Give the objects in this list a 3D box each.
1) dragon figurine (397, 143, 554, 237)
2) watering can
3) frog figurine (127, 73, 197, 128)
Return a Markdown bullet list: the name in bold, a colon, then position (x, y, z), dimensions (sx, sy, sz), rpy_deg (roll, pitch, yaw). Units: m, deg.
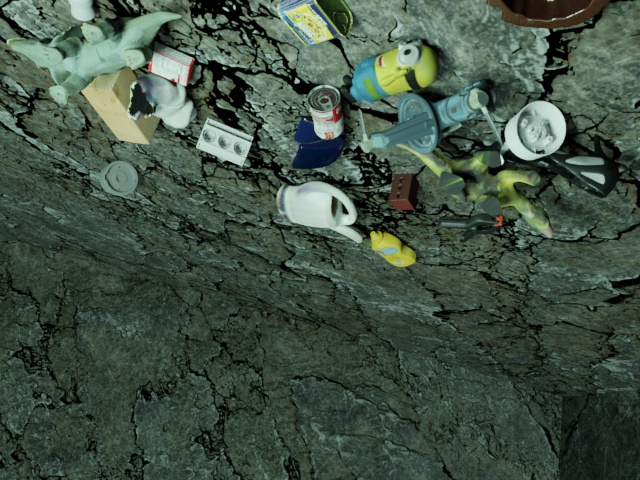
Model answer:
- **dragon figurine**: position (0.329, -0.125, 1.126), dimensions (0.412, 0.122, 0.242), rpy_deg (31, -177, 13)
- **watering can**: position (0.005, -0.075, 1.494), dimensions (0.224, 0.106, 0.341), rpy_deg (8, 157, 19)
- **frog figurine**: position (-0.349, -0.321, 1.188), dimensions (0.136, 0.123, 0.160), rpy_deg (-20, 176, 41)
